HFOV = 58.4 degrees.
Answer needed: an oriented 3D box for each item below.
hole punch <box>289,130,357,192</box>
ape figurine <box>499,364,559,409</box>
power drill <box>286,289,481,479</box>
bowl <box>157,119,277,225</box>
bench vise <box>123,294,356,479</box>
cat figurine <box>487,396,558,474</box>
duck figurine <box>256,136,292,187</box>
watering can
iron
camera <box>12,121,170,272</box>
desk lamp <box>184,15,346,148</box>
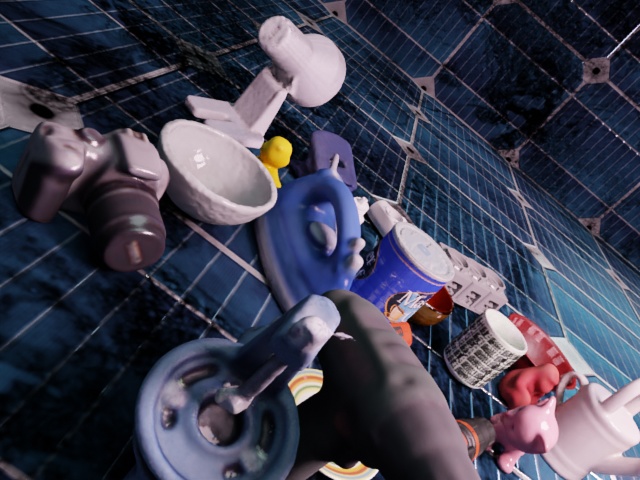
[{"bbox_3d":[0.018,-0.128,1.012,0.109,0.091,0.101,9,40,-47],"label":"hole punch"},{"bbox_3d":[0.330,0.226,0.888,0.078,0.092,0.076,22,32,-34],"label":"ape figurine"},{"bbox_3d":[0.013,0.159,0.435,0.076,0.208,0.229,22,32,-34],"label":"power drill"},{"bbox_3d":[-0.142,-0.073,0.731,0.168,0.074,0.167,32,28,-19],"label":"bowl"},{"bbox_3d":[-0.057,0.094,0.426,0.122,0.219,0.207,33,27,-17],"label":"bench vise"},{"bbox_3d":[0.275,0.246,0.755,0.067,0.117,0.128,49,27,17],"label":"cat figurine"},{"bbox_3d":[-0.078,-0.117,0.872,0.078,0.086,0.104,34,27,-13],"label":"duck figurine"},{"bbox_3d":[0.421,0.266,0.834,0.101,0.193,0.172,-2,49,-55],"label":"watering can"},{"bbox_3d":[0.007,0.003,0.740,0.119,0.141,0.258,23,32,-33],"label":"iron"},{"bbox_3d":[-0.209,-0.045,0.569,0.144,0.100,0.136,13,38,-44],"label":"camera"},{"bbox_3d":[-0.078,-0.259,0.945,0.117,0.213,0.204,51,28,19],"label":"desk lamp"}]
